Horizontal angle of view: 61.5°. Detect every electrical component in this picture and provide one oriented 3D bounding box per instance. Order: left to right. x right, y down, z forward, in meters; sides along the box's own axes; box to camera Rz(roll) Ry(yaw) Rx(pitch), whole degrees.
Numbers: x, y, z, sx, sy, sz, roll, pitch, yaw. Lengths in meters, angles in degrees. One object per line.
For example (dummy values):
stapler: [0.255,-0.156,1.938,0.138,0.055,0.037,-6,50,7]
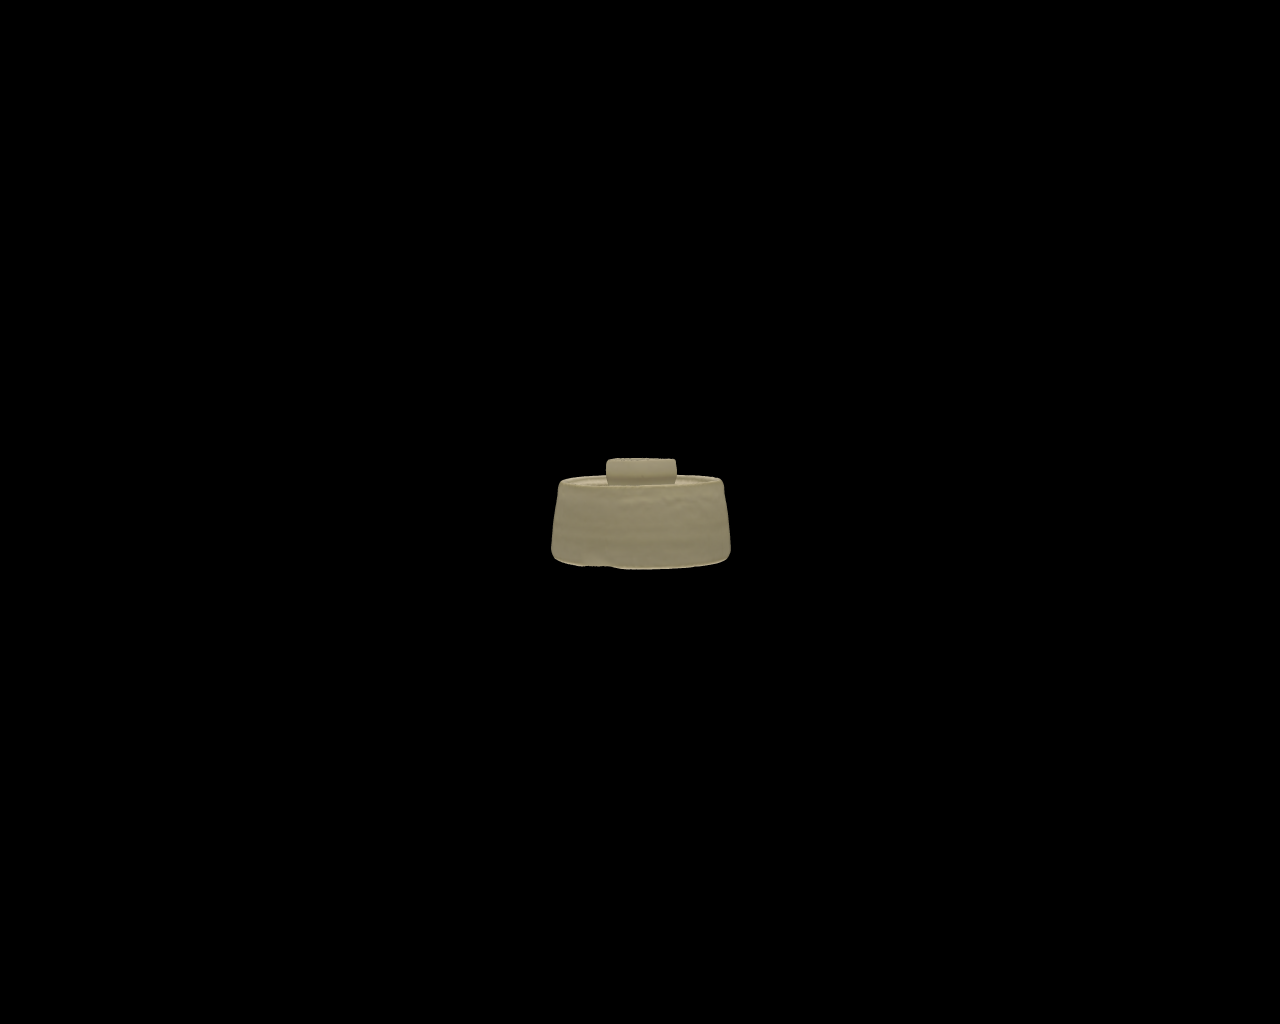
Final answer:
electrical component: [0.001,-0.003,0.650,0.108,0.060,0.108,0,5,0]
